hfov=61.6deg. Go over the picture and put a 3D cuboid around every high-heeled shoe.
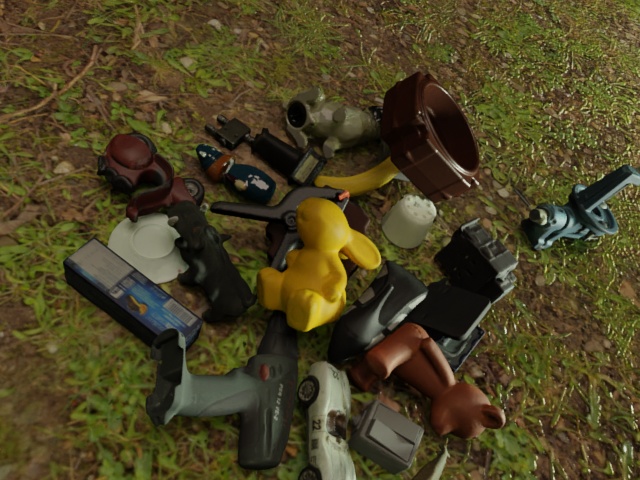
[{"bbox_3d":[0.091,0.114,0.845,0.086,0.145,0.248,39,13,15],"label":"high-heeled shoe"}]

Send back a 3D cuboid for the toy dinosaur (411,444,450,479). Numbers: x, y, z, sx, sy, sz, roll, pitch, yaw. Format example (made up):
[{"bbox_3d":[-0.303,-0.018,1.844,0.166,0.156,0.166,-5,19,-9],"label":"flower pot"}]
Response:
[{"bbox_3d":[0.035,0.371,0.577,0.471,0.198,0.105,-33,72,-34],"label":"toy dinosaur"}]

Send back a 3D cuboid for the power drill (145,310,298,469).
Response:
[{"bbox_3d":[-0.118,0.174,0.708,0.207,0.086,0.232,26,52,-41],"label":"power drill"}]

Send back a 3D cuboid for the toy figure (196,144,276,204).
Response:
[{"bbox_3d":[-0.152,-0.115,0.933,0.154,0.064,0.057,29,89,7],"label":"toy figure"}]

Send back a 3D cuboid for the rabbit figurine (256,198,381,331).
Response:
[{"bbox_3d":[0.006,0.026,0.753,0.162,0.173,0.122,-4,16,-31],"label":"rabbit figurine"}]

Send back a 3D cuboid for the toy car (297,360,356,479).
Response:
[{"bbox_3d":[0.011,0.262,0.714,0.073,0.056,0.202,39,38,-44],"label":"toy car"}]

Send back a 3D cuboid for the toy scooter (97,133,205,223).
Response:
[{"bbox_3d":[-0.286,-0.092,0.855,0.184,0.075,0.135,37,44,4],"label":"toy scooter"}]

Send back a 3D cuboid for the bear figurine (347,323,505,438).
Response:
[{"bbox_3d":[0.155,0.222,0.777,0.132,0.120,0.196,-30,76,-29],"label":"bear figurine"}]

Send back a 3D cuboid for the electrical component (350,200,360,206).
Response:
[{"bbox_3d":[0.042,-0.039,0.956,0.075,0.047,0.119,42,55,9],"label":"electrical component"}]

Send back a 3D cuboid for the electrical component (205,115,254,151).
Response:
[{"bbox_3d":[-0.165,-0.197,1.006,0.094,0.021,0.063,35,53,5],"label":"electrical component"}]

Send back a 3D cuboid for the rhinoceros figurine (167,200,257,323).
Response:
[{"bbox_3d":[-0.166,0.031,0.792,0.073,0.112,0.190,-26,78,-31],"label":"rhinoceros figurine"}]

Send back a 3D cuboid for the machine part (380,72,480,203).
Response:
[{"bbox_3d":[0.204,-0.185,0.969,0.200,0.087,0.201,39,45,-30],"label":"machine part"}]

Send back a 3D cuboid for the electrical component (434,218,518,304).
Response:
[{"bbox_3d":[0.276,0.045,0.939,0.058,0.114,0.134,-23,65,-29],"label":"electrical component"}]

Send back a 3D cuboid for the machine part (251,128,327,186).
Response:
[{"bbox_3d":[-0.061,-0.152,0.986,0.139,0.039,0.084,30,90,5],"label":"machine part"}]

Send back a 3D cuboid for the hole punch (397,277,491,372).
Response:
[{"bbox_3d":[0.206,0.138,0.880,0.116,0.092,0.142,22,48,36],"label":"hole punch"}]

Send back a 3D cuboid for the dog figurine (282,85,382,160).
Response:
[{"bbox_3d":[0.038,-0.243,1.079,0.172,0.121,0.190,43,35,18],"label":"dog figurine"}]

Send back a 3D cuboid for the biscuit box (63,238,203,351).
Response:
[{"bbox_3d":[-0.261,0.085,0.753,0.203,0.062,0.059,36,52,6],"label":"biscuit box"}]

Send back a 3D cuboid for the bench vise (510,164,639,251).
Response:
[{"bbox_3d":[0.518,-0.072,1.041,0.223,0.240,0.129,16,48,-29],"label":"bench vise"}]

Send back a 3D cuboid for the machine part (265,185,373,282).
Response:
[{"bbox_3d":[-0.002,-0.003,0.872,0.179,0.056,0.179,0,75,-1],"label":"machine part"}]
